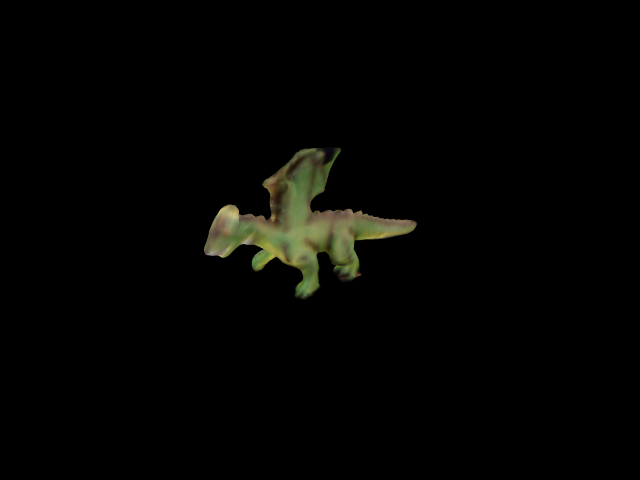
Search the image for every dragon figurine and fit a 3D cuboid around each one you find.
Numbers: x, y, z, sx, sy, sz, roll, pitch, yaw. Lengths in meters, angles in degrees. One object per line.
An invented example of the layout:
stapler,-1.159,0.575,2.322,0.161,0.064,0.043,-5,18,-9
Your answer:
dragon figurine,0.003,-0.043,0.850,0.413,0.237,0.124,-23,46,-23
